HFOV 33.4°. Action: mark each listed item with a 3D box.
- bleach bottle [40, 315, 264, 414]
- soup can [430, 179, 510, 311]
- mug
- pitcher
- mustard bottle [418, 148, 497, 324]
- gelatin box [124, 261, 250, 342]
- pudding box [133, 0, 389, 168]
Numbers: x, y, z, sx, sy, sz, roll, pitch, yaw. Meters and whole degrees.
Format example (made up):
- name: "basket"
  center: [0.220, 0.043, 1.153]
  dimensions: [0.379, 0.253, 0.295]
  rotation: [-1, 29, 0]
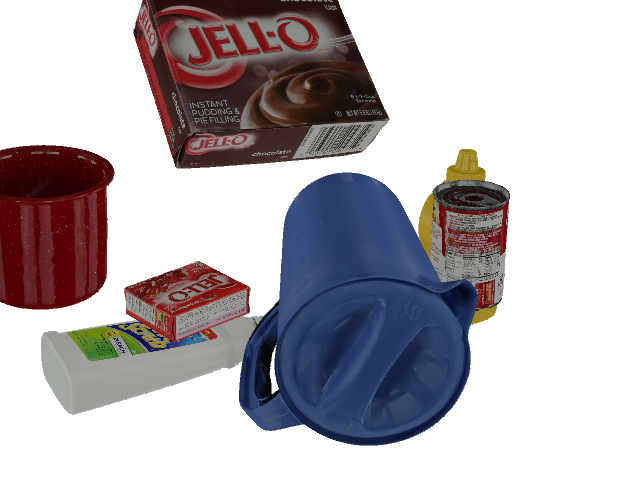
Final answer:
- name: "bleach bottle"
  center: [-0.177, 0.121, 1.201]
  dimensions: [0.250, 0.068, 0.103]
  rotation: [-12, 32, -29]
- name: "soup can"
  center: [0.133, 0.005, 0.959]
  dimensions: [0.068, 0.102, 0.068]
  rotation: [-1, 24, 0]
- name: "mug"
  center: [-0.191, -0.006, 0.689]
  dimensions: [0.117, 0.081, 0.093]
  rotation: [-13, 31, -31]
- name: "pitcher"
  center: [0.019, 0.043, 0.823]
  dimensions: [0.149, 0.145, 0.243]
  rotation: [7, 23, -7]
- name: "mustard bottle"
  center: [0.151, -0.004, 1.152]
  dimensions: [0.096, 0.192, 0.058]
  rotation: [-6, 21, -22]
- name: "gelatin box"
  center: [-0.119, 0.053, 0.957]
  dimensions: [0.089, 0.030, 0.073]
  rotation: [-21, 32, -40]
- name: "pudding box"
  center: [-0.032, -0.086, 0.557]
  dimensions: [0.113, 0.090, 0.039]
  rotation: [-6, -28, -29]
